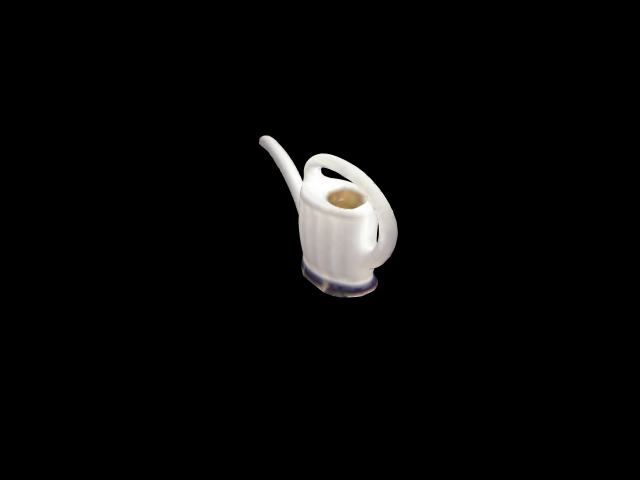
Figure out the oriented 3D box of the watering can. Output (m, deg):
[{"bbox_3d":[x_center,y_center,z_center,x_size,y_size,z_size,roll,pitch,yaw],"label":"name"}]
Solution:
[{"bbox_3d":[0.003,-0.043,0.850,0.105,0.220,0.352,-18,33,-31],"label":"watering can"}]
